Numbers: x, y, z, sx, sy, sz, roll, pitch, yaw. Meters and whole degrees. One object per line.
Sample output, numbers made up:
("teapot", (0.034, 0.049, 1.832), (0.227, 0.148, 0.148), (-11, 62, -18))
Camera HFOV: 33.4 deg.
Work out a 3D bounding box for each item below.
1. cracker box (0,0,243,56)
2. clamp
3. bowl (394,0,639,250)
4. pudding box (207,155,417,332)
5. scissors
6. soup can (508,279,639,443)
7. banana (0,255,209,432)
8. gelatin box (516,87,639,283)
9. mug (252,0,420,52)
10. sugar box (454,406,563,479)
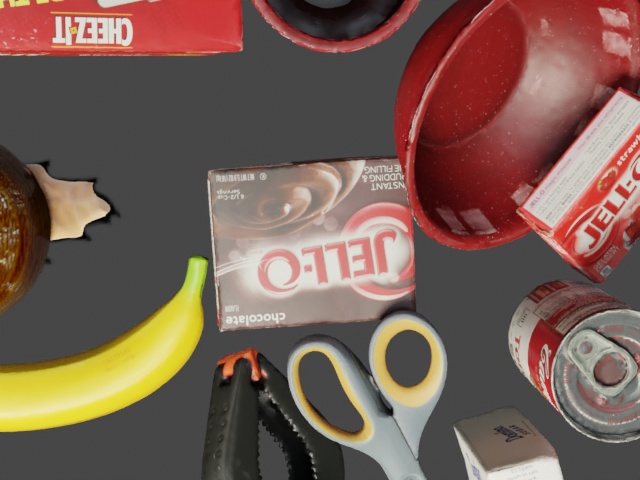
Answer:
("cracker box", (-0.127, -0.199, 0.525), (0.163, 0.072, 0.214), (-5, 98, -27))
("clamp", (-0.006, 0.162, 0.595), (0.036, 0.164, 0.210), (-22, 79, 43))
("bowl", (0.094, -0.076, 0.559), (0.161, 0.055, 0.162), (-22, 133, -26))
("pudding box", (-0.004, 0.001, 0.595), (0.113, 0.039, 0.090), (-4, 98, -2))
("scissors", (0.062, 0.120, 0.606), (0.096, 0.016, 0.201), (-39, 108, 7))
("soup can", (0.145, 0.061, 0.578), (0.068, 0.102, 0.068), (0, 97, -3))
("banana", (-0.146, 0.070, 0.597), (0.197, 0.037, 0.069), (-20, 93, -4))
("gelatin box", (0.159, -0.028, 0.585), (0.089, 0.030, 0.073), (-51, 137, 4))
("mug", (0.009, -0.154, 0.555), (0.093, 0.081, 0.117), (15, 96, -5))
("sugar box", (0.124, 0.191, 0.598), (0.048, 0.093, 0.176), (-14, 98, -2))
